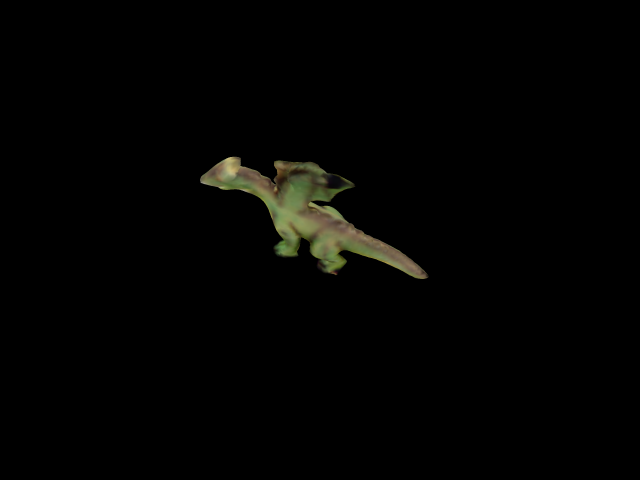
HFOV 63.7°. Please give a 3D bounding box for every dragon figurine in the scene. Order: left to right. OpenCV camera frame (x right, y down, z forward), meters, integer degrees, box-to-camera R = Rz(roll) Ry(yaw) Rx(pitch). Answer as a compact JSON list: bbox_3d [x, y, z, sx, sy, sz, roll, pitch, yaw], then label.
[{"bbox_3d":[0.003,-0.043,0.850,0.411,0.124,0.238,17,-20,7],"label":"dragon figurine"}]
